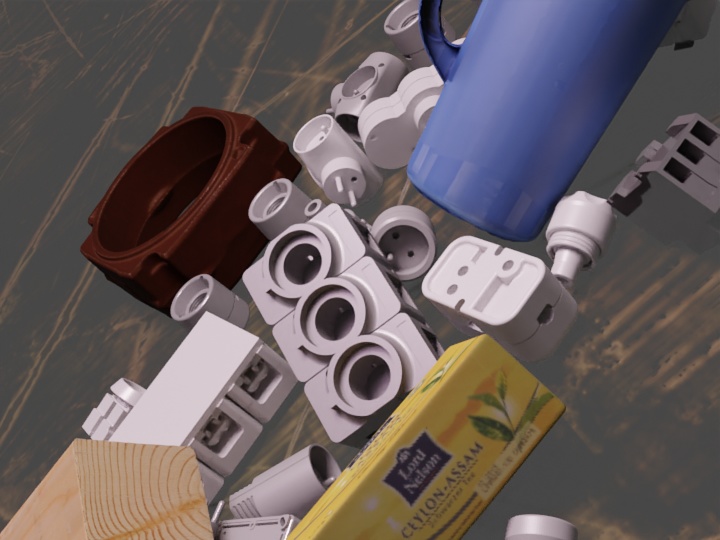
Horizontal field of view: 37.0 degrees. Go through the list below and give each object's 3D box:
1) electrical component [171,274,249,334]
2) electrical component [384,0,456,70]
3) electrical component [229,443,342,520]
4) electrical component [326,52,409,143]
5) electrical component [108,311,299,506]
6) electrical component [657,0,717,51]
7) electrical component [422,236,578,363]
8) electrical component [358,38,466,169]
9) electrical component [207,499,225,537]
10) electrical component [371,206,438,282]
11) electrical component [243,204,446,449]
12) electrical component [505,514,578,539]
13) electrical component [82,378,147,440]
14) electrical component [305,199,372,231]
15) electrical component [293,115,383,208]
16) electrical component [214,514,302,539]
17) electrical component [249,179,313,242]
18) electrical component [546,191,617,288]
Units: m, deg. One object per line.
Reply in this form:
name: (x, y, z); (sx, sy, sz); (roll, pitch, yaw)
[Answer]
electrical component: (-0.135, 0.037, 0.956); (0.055, 0.047, 0.055); (-27, 39, 24)
electrical component: (0.056, -0.228, 1.030); (0.055, 0.047, 0.055); (-27, 39, 24)
electrical component: (-0.055, 0.160, 0.755); (0.081, 0.043, 0.043); (-33, 37, 17)
electrical component: (-0.001, -0.162, 1.024); (0.079, 0.044, 0.077); (0, 55, 46)
electrical component: (-0.126, 0.119, 0.852); (0.150, 0.062, 0.089); (-54, 36, -12)
electrical component: (0.207, -0.202, 0.836); (0.121, 0.063, 0.078); (-3, 52, 44)
electrical component: (0.096, 0.022, 0.726); (0.053, 0.059, 0.095); (-53, 36, -10)
electrical component: (0.064, -0.134, 0.922); (0.138, 0.052, 0.073); (-35, 36, 15)
electrical component: (-0.121, 0.202, 0.779); (0.077, 0.043, 0.079); (-6, 50, 42)
electrical component: (0.000, 0.000, 0.855); (0.138, 0.052, 0.073); (-37, 12, 12)
electrical component: (-0.008, 0.039, 0.759); (0.089, 0.062, 0.150); (-37, 63, 11)
electrical component: (0.099, 0.164, 0.598); (0.040, 0.040, 0.046); (-14, 52, 37)
electrical component: (-0.206, 0.128, 0.939); (0.055, 0.048, 0.066); (-57, 36, -4)
electrical component: (-0.021, -0.034, 0.899); (0.048, 0.062, 0.048); (-27, 39, 24)
electrical component: (-0.016, -0.084, 0.931); (0.044, 0.077, 0.079); (-33, 37, 16)
electrical component: (-0.063, 0.204, 0.709); (0.096, 0.061, 0.061); (-18, 43, 45)
electrical component: (-0.068, -0.050, 0.975); (0.055, 0.047, 0.055); (-27, 39, 24)
electrical component: (0.147, -0.018, 0.730); (0.043, 0.043, 0.062); (0, 56, 45)
